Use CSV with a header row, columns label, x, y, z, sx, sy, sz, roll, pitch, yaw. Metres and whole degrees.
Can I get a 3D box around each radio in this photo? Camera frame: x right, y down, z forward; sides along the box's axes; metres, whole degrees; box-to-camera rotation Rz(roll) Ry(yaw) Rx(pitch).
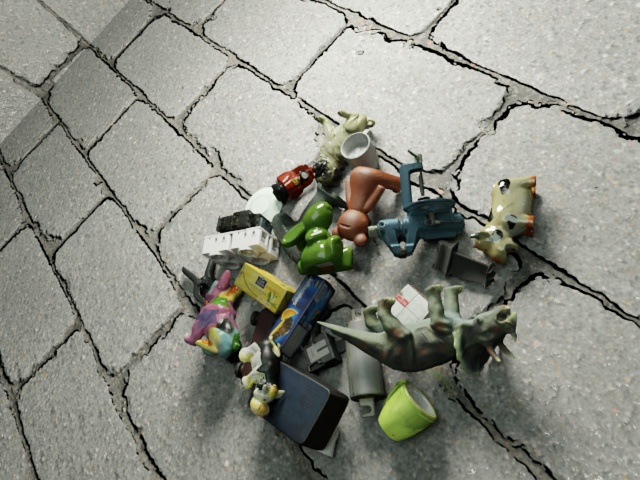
label,x,y,z,sx,sy,sz,roll,pitch,yaw
radio,-0.055,0.359,1.194,0.230,0.073,0.131,13,73,50

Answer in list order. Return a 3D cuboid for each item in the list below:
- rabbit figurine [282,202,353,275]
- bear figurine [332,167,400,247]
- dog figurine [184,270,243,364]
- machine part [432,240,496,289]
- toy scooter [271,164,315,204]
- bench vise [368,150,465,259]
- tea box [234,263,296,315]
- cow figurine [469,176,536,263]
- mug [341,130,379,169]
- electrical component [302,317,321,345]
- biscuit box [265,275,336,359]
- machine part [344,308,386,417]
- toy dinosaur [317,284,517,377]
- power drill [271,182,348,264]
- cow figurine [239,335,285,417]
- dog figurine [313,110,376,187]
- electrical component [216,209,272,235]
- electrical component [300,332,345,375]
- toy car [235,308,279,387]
label,x,y,z,sx,sy,sz,roll,pitch,yaw
rabbit figurine,-0.003,-0.004,1.295,0.159,0.121,0.170,-19,64,30
bear figurine,0.115,-0.079,1.344,0.120,0.132,0.195,11,91,44
dog figurine,-0.249,0.194,1.400,0.192,0.108,0.219,6,65,44
machine part,0.315,0.054,1.175,0.139,0.039,0.084,26,112,31
toy scooter,-0.067,-0.159,1.465,0.135,0.184,0.075,-35,96,-3
bench vise,0.216,-0.081,1.253,0.224,0.128,0.240,-7,79,19
tea box,-0.126,0.129,1.365,0.170,0.098,0.068,27,90,36
cow figurine,0.398,-0.043,1.162,0.127,0.085,0.195,4,70,25
mug,0.115,-0.228,1.411,0.081,0.107,0.109,9,66,32
electrical component,-0.030,0.211,1.317,0.063,0.021,0.094,-12,60,25
biscuit box,-0.047,0.179,1.291,0.063,0.059,0.202,23,74,41
machine part,0.097,0.263,1.181,0.079,0.079,0.243,-18,57,22
toy dinosaur,0.201,0.203,1.100,0.405,0.131,0.192,-19,70,20
power drill,-0.016,-0.035,1.412,0.207,0.086,0.232,-54,49,5
cow figurine,-0.118,0.299,1.188,0.098,0.068,0.167,-34,48,21
dog figurine,0.067,-0.242,1.466,0.172,0.121,0.190,-9,75,31
electrical component,-0.202,-0.032,1.488,0.134,0.114,0.058,-9,63,29
electrical component,0.021,0.256,1.249,0.119,0.047,0.075,-30,55,16
toy car,-0.147,0.266,1.338,0.089,0.053,0.202,3,63,20
